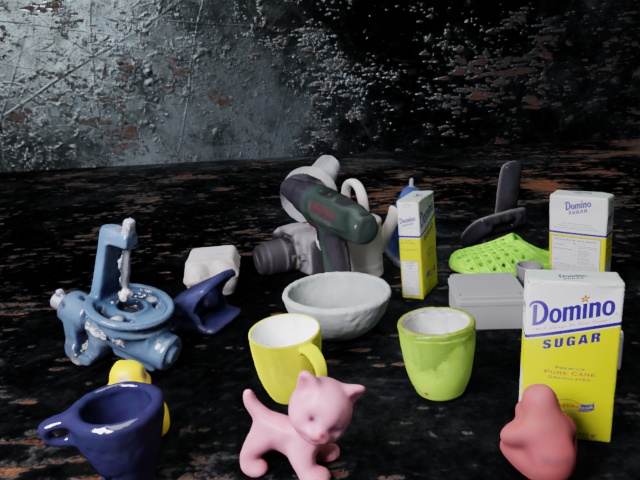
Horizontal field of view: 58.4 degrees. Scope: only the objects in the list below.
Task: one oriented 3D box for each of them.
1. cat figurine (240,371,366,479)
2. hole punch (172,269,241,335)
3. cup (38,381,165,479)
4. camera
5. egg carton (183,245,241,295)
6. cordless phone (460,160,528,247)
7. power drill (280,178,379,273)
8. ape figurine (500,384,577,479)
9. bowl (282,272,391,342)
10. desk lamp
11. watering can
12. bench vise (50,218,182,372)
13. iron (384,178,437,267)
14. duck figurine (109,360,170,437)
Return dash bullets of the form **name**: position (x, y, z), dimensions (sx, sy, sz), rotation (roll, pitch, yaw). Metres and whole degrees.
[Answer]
- **cat figurine**: position (-0.020, 0.178, 0.577), dimensions (0.127, 0.118, 0.067), rotation (1, 17, 17)
- **hole punch**: position (-0.196, 0.097, 0.942), dimensions (0.100, 0.091, 0.109), rotation (2, 17, 21)
- **cup**: position (-0.209, 0.205, 0.567), dimensions (0.118, 0.095, 0.091), rotation (-9, 17, -16)
- **camera**: position (-0.071, 0.016, 1.178), dimensions (0.137, 0.101, 0.142), rotation (-12, 18, -25)
- **egg carton**: position (-0.209, 0.058, 1.119), dimensions (0.107, 0.069, 0.150), rotation (-5, 16, -6)
- **cordless phone**: position (0.378, -0.074, 1.235), dimensions (0.148, 0.185, 0.093), rotation (-14, 19, -32)
- **power drill**: position (0.009, 0.004, 1.008), dimensions (0.076, 0.208, 0.228), rotation (-17, 21, -37)
- **ape figurine**: position (0.215, 0.181, 0.557), dimensions (0.077, 0.092, 0.076), rotation (-3, 16, 3)
- **bowl**: position (0.027, 0.109, 0.880), dimensions (0.167, 0.075, 0.167), rotation (-3, 16, 1)
- **desk lamp**: position (0.002, -0.072, 1.262), dimensions (0.117, 0.214, 0.203), rotation (2, 17, 19)
- **watering can**: position (0.077, -0.025, 1.118), dimensions (0.173, 0.194, 0.100), rotation (-17, 21, -39)
- **bench vise**: position (-0.304, 0.077, 0.804), dimensions (0.207, 0.220, 0.121), rotation (-2, 16, 6)
- **iron**: position (0.193, -0.046, 1.259), dimensions (0.118, 0.141, 0.258), rotation (0, 17, 13)
- **duck figurine**: position (-0.223, 0.180, 0.671), dimensions (0.104, 0.086, 0.078), rotation (12, 23, 43)
